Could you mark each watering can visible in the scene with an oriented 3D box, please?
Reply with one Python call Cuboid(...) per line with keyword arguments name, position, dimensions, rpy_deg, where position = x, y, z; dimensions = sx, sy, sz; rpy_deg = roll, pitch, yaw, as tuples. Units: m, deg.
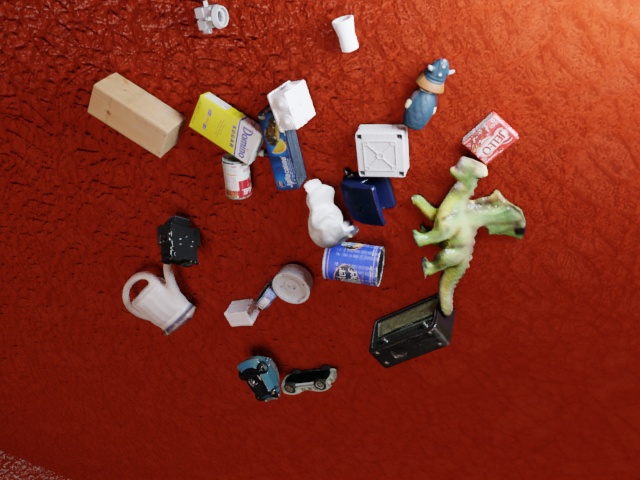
Cuboid(name="watering can", position=(-0.481, 0.172, 1.595), dimensions=(0.342, 0.223, 0.106), rpy_deg=(-37, 16, 35))

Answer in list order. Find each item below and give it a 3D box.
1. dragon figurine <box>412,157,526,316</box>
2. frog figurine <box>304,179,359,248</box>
Cuboid(name="dragon figurine", position=(0.346, -0.007, 1.177), dimensions=(0.242, 0.403, 0.125), rpy_deg=(-14, 28, 18))
Cuboid(name="frog figurine", position=(0.004, -0.062, 1.240), dimensions=(0.121, 0.158, 0.140), rpy_deg=(-39, 13, 22))
